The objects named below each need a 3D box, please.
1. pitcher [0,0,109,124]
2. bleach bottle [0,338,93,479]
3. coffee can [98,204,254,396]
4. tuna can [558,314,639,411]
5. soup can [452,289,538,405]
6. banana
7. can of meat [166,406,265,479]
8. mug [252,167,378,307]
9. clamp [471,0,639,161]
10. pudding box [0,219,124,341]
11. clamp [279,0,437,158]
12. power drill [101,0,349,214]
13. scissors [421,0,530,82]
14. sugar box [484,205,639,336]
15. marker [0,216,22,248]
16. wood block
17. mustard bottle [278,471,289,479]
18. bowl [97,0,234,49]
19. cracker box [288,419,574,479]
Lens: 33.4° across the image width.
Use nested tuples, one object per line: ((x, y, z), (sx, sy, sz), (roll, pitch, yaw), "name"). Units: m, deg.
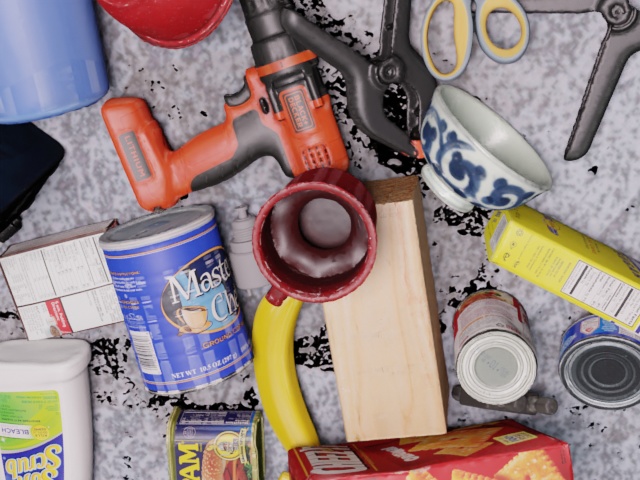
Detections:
((-0.259, -0.218, 0.853), (0.149, 0.145, 0.243), (-8, 108, 11), "pitcher")
((-0.257, 0.221, 1.025), (0.102, 0.068, 0.251), (-1, 109, 9), "bleach bottle")
((-0.124, 0.051, 0.932), (0.103, 0.102, 0.140), (-12, 104, 10), "coffee can")
((0.251, 0.107, 0.927), (0.086, 0.033, 0.086), (9, 125, 12), "tuna can")
((0.148, 0.090, 0.912), (0.068, 0.102, 0.068), (2, 107, 6), "soup can")
((-0.030, 0.118, 0.968), (0.070, 0.037, 0.198), (14, 113, 37), "banana")
((-0.096, 0.209, 1.003), (0.084, 0.057, 0.102), (0, 107, 4), "can of meat")
((-0.005, 0.001, 0.819), (0.093, 0.081, 0.117), (31, 108, -2), "mug")
((0.226, -0.188, 0.853), (0.210, 0.036, 0.164), (-43, 96, 18), "clamp")
((-0.227, 0.038, 0.977), (0.113, 0.039, 0.090), (-14, 104, 9), "pudding box")
((0.040, -0.140, 0.873), (0.120, 0.039, 0.171), (-20, 107, -8), "clamp")
((-0.086, -0.114, 0.903), (0.188, 0.057, 0.184), (-18, 99, 13), "power drill")
((0.127, -0.224, 0.845), (0.096, 0.016, 0.202), (9, 97, 13), "scissors")
((0.225, 0.027, 0.889), (0.176, 0.093, 0.048), (24, 108, -1), "sugar box")
((-0.319, 0.017, 0.992), (0.121, 0.020, 0.020), (-41, 98, 16), "marker")
((0.053, 0.058, 0.920), (0.090, 0.090, 0.206), (-7, 106, 10), "wood block")
((0.046, 0.268, 1.001), (0.191, 0.058, 0.096), (27, 102, -1), "mustard bottle")
((-0.135, -0.225, 0.812), (0.162, 0.055, 0.162), (11, 108, 36), "bowl")
((0.085, 0.203, 0.895), (0.213, 0.164, 0.072), (-6, 88, -6), "cracker box")
